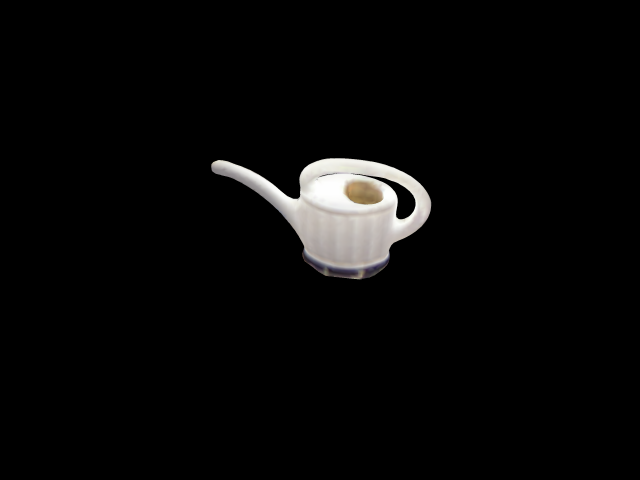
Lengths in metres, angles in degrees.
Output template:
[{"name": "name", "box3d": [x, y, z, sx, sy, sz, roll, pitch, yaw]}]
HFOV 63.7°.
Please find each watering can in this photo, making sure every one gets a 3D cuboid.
[{"name": "watering can", "box3d": [0.003, -0.043, 0.850, 0.348, 0.219, 0.106, 6, 42, 6]}]
